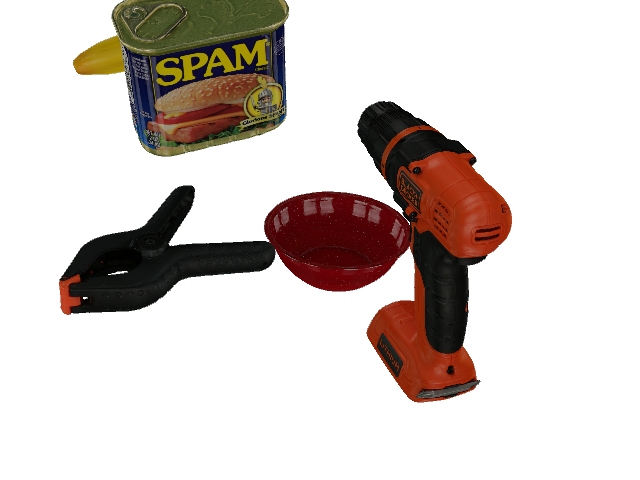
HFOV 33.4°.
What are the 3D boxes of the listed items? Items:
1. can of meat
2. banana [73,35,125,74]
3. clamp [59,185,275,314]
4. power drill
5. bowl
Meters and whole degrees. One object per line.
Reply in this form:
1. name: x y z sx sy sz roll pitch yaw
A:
1. can of meat: -0.070 -0.105 0.656 0.102 0.084 0.057 -14 47 -14
2. banana: -0.132 -0.172 0.992 0.198 0.037 0.069 9 46 18
3. clamp: -0.135 0.007 0.850 0.171 0.039 0.120 -17 36 -30
4. power drill: 0.071 0.008 0.779 0.057 0.188 0.184 -11 33 -16
5. bowl: 0.018 0.008 1.172 0.162 0.055 0.162 3 33 -2
